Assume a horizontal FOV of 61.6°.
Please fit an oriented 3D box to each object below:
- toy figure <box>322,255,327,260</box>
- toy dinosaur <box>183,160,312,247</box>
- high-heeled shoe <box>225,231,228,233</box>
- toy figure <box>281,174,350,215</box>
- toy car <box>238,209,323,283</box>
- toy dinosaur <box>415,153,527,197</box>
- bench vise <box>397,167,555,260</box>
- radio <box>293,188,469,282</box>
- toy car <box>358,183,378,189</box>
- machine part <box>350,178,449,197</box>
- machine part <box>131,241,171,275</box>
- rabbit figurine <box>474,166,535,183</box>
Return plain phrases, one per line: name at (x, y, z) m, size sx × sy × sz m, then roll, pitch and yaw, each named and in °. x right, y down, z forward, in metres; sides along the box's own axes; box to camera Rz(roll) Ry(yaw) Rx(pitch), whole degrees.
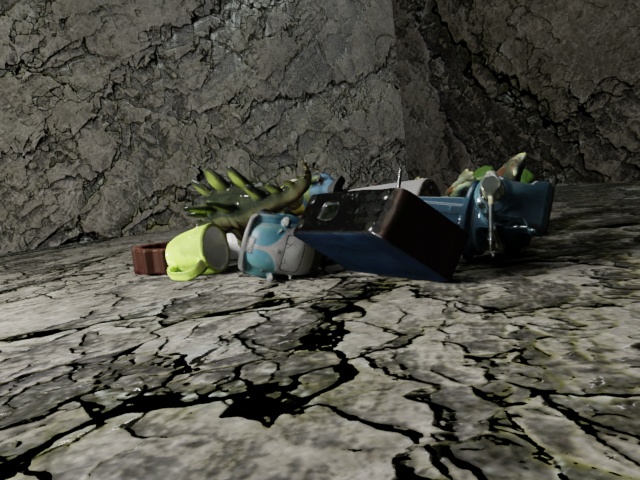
toy figure at (-0.051, 0.017, 0.971) m, size 0.155 × 0.057 × 0.064 m, roll -7°, pitch 48°, yaw 19°
toy dinosaur at (-0.133, -0.064, 0.998) m, size 0.198 × 0.105 × 0.472 m, roll 19°, pitch -23°, yaw -38°
high-heeled shoe at (-0.158, 0.006, 1.329) m, size 0.249 × 0.086 × 0.145 m, roll 21°, pitch -9°, yaw 39°
toy figure at (-0.024, -0.095, 1.136) m, size 0.180 × 0.082 × 0.089 m, roll -1°, pitch 15°, yaw 45°
toy car at (-0.049, 0.017, 0.851) m, size 0.103 × 0.109 × 0.161 m, roll 22°, pitch 8°, yaw 29°
toy dinosaur at (0.209, -0.041, 1.017) m, size 0.405 × 0.131 × 0.192 m, roll -16°, pitch 15°, yaw 35°
bench vise at (0.207, -0.039, 0.780) m, size 0.241 × 0.128 × 0.223 m, roll 9°, pitch -3°, yaw 29°
radio at (0.071, -0.008, 0.729) m, size 0.131 × 0.073 × 0.230 m, roll 33°, pitch -16°, yaw -28°
toy car at (0.079, -0.088, 1.461) m, size 0.202 × 0.053 × 0.089 m, roll -46°, pitch 0°, yaw -4°
machine part at (0.122, -0.061, 0.947) m, size 0.243 × 0.079 × 0.079 m, roll -3°, pitch 6°, yaw 41°
machine part at (-0.301, 0.034, 1.123) m, size 0.179 × 0.056 × 0.179 m, roll -5°, pitch 6°, yaw 0°
rabbit figurine at (0.421, -0.102, 1.174) m, size 0.121 × 0.158 × 0.170 m, roll 0°, pitch 26°, yaw 34°
